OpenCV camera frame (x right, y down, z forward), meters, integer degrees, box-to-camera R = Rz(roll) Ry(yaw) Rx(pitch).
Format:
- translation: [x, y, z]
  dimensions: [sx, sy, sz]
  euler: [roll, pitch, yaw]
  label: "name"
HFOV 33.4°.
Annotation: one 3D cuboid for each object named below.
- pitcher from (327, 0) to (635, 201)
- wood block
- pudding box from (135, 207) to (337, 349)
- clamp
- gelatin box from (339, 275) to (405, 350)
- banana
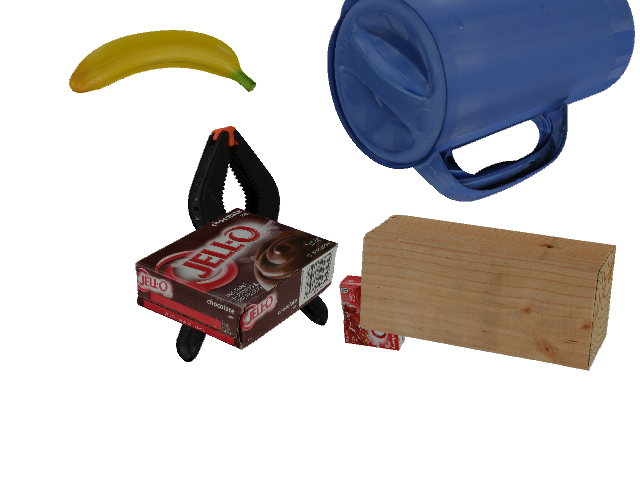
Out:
- translation: [0.140, -0.137, 0.847]
  dimensions: [0.242, 0.149, 0.145]
  euler: [-19, 34, -34]
  label: "pitcher"
- translation: [0.147, 0.041, 0.951]
  dimensions: [0.206, 0.090, 0.090]
  euler: [9, 18, 22]
  label: "wood block"
- translation: [-0.056, 0.022, 0.724]
  dimensions: [0.090, 0.039, 0.113]
  euler: [20, 30, 27]
  label: "pudding box"
- translation: [-0.066, 0.000, 0.993]
  dimensions: [0.164, 0.210, 0.036]
  euler: [-4, 0, -38]
  label: "clamp"
- translation: [0.065, 0.090, 1.329]
  dimensions: [0.073, 0.089, 0.030]
  euler: [6, 29, 22]
  label: "gelatin box"
- translation: [-0.160, -0.180, 1.062]
  dimensions: [0.197, 0.070, 0.037]
  euler: [-7, -39, -30]
  label: "banana"
